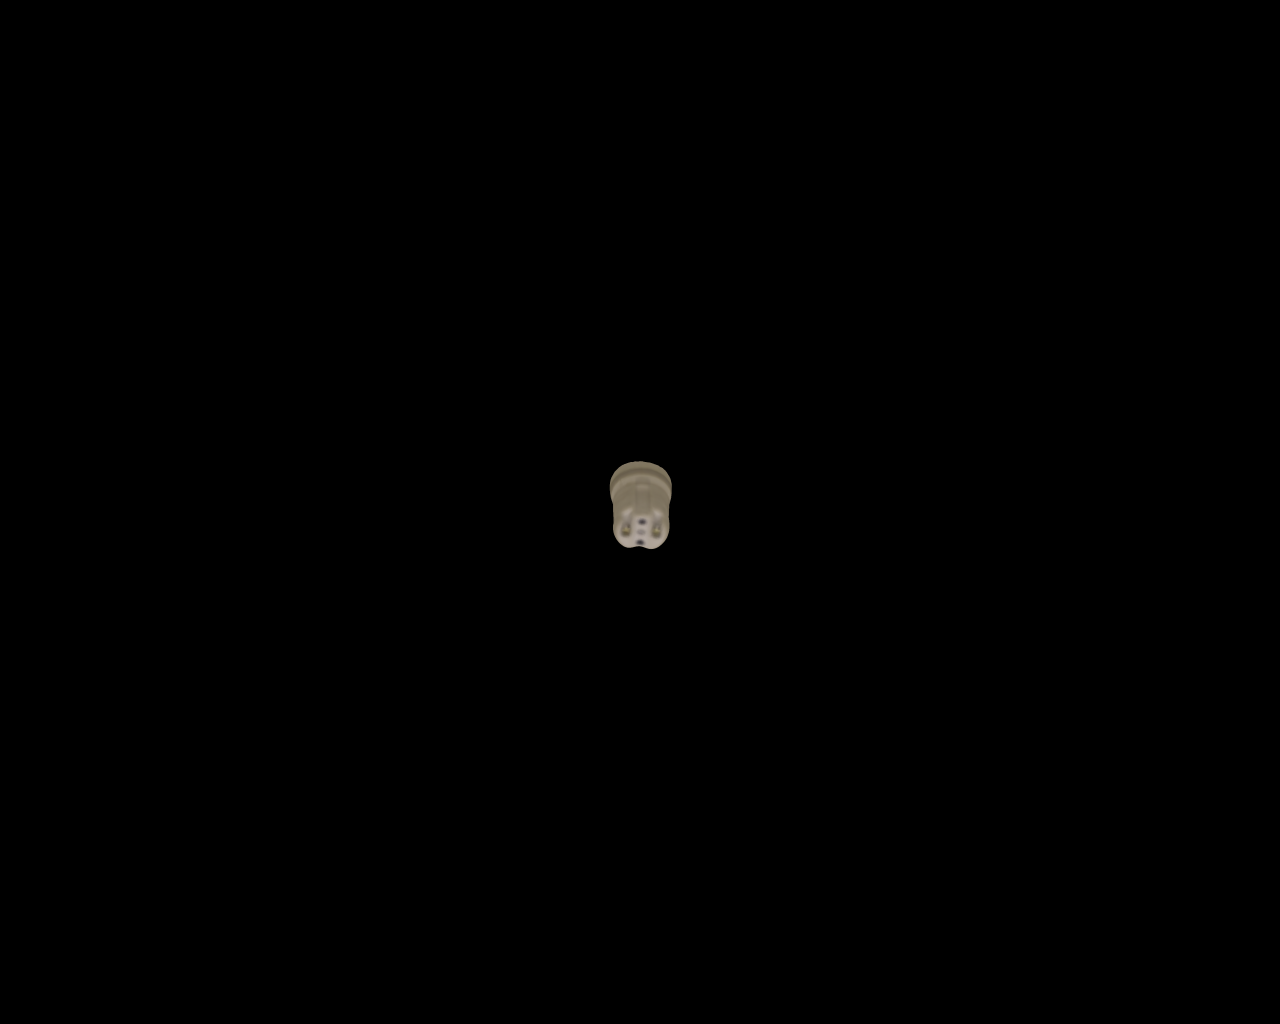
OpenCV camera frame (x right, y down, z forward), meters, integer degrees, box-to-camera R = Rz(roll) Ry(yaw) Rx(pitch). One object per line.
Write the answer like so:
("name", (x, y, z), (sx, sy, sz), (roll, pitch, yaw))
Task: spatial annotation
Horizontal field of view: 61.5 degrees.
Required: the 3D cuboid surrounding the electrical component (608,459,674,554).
("electrical component", (0.001, -0.003, 0.650), (0.040, 0.040, 0.046), (0, 44, 0))
